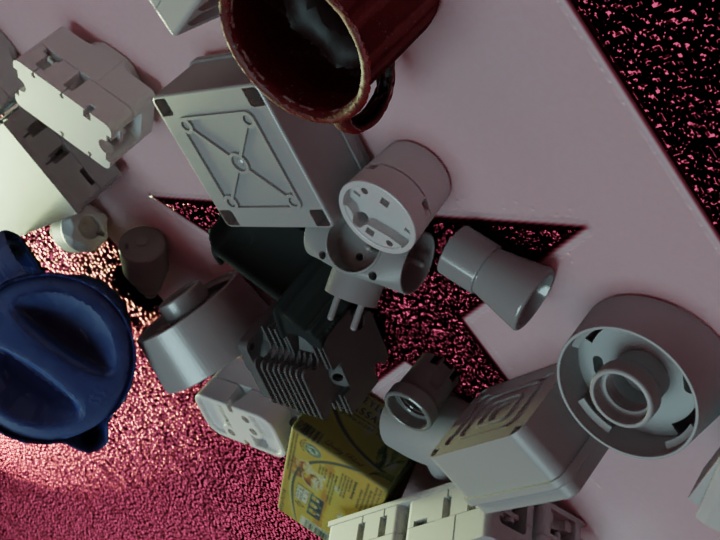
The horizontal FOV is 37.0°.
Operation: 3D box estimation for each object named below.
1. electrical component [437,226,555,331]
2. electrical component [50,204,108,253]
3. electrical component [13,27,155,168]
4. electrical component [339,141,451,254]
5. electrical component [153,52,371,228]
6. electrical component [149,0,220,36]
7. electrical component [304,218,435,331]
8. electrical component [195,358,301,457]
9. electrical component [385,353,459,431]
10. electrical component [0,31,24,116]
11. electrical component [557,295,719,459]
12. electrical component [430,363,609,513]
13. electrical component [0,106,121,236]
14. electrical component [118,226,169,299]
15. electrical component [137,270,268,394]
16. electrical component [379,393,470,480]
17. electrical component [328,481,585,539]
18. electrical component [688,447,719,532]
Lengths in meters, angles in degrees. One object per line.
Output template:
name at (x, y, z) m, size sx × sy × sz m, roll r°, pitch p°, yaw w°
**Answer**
electrical component at (0.081, 0.002, 0.662) m, size 0.065 × 0.044 × 0.044 m, roll 34°, pitch 147°, yaw 20°
electrical component at (-0.255, -0.036, 0.958) m, size 0.062 × 0.043 × 0.043 m, roll -3°, pitch 127°, yaw 49°
electrical component at (-0.196, -0.127, 0.778) m, size 0.089 × 0.055 × 0.050 m, roll 36°, pitch 147°, yaw 8°
electrical component at (0.023, -0.046, 0.658) m, size 0.055 × 0.047 × 0.055 m, roll 27°, pitch 145°, yaw 21°
electrical component at (-0.061, -0.084, 0.690) m, size 0.109 × 0.056 × 0.108 m, roll 3°, pitch 131°, yaw 44°
electrical component at (-0.100, -0.188, 0.618) m, size 0.076 × 0.047 × 0.066 m, roll 56°, pitch 146°, yaw -1°
electrical component at (0.000, 0.000, 0.714) m, size 0.077 × 0.079 × 0.044 m, roll 22°, pitch -173°, yaw 27°
electrical component at (-0.090, 0.118, 0.954) m, size 0.095 × 0.059 × 0.053 m, roll 13°, pitch 138°, yaw 36°
electrical component at (0.047, 0.089, 0.794) m, size 0.040 × 0.046 × 0.040 m, roll 27°, pitch 145°, yaw 21°
electrical component at (-0.311, -0.163, 0.853) m, size 0.089 × 0.055 × 0.050 m, roll 50°, pitch 146°, yaw -14°
electrical component at (0.170, 0.062, 0.642) m, size 0.099 × 0.064 × 0.099 m, roll 23°, pitch 130°, yaw 31°
electrical component at (0.112, 0.115, 0.729) m, size 0.057 × 0.078 × 0.113 m, roll 49°, pitch 147°, yaw -6°
electrical component at (-0.274, -0.087, 0.900) m, size 0.150 × 0.061 × 0.089 m, roll -11°, pitch 121°, yaw 51°
electrical component at (-0.185, -0.003, 0.928) m, size 0.040 × 0.040 × 0.078 m, roll 29°, pitch 146°, yaw 18°
electrical component at (-0.129, 0.043, 0.868) m, size 0.108 × 0.108 × 0.060 m, roll -18°, pitch 110°, yaw 53°
electrical component at (0.064, 0.135, 0.831) m, size 0.077 × 0.044 × 0.079 m, roll 7°, pitch 134°, yaw 41°
electrical component at (0.069, 0.227, 0.849) m, size 0.105 × 0.060 × 0.186 m, roll 33°, pitch 139°, yaw -28°
electrical component at (0.233, 0.108, 0.611) m, size 0.061 × 0.061 × 0.096 m, roll 26°, pitch 145°, yaw 22°
